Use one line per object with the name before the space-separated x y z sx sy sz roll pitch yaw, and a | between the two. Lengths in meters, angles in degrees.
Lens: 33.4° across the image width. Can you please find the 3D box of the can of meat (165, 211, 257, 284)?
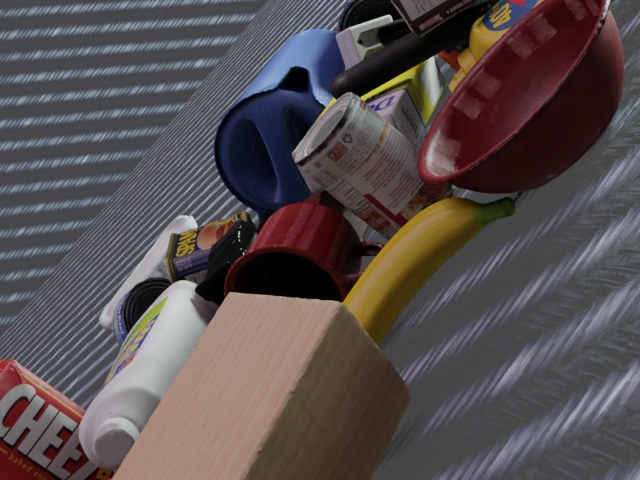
can of meat | -0.102 0.017 1.062 0.084 0.057 0.102 -19 20 4

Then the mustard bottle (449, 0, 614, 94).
mustard bottle | 0.167 -0.172 0.777 0.192 0.058 0.096 -44 18 25

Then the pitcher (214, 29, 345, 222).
pitcher | -0.019 -0.122 1.099 0.149 0.145 0.242 -30 19 23

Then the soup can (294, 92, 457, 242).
soup can | 0.040 -0.050 0.774 0.069 0.102 0.068 -47 15 17

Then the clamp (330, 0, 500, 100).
clamp | 0.110 -0.177 0.882 0.210 0.036 0.164 -17 21 34

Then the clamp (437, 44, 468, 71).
clamp | 0.151 -0.230 0.997 0.171 0.039 0.120 -54 13 -12

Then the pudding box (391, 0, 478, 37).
pudding box | 0.100 -0.200 0.825 0.090 0.039 0.113 -31 16 11

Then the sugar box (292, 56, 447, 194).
sugar box | 0.045 -0.105 0.905 0.093 0.048 0.176 -20 17 24

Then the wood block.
wood block | -0.045 0.136 0.560 0.091 0.090 0.206 2 51 41

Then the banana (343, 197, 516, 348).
banana | 0.042 0.041 0.680 0.198 0.037 0.070 -51 15 -2

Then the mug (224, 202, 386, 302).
mug | -0.004 0.022 0.783 0.117 0.093 0.081 -11 26 21

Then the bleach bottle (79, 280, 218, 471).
bleach bottle | -0.130 0.108 0.827 0.102 0.068 0.251 -48 7 8

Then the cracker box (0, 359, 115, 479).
cracker box | -0.243 0.225 0.828 0.213 0.164 0.072 -57 18 -20

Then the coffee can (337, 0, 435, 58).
coffee can | 0.082 -0.243 1.104 0.103 0.102 0.140 -39 19 37

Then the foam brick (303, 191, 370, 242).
foam brick | -0.006 0.001 0.882 0.078 0.051 0.053 -37 18 38

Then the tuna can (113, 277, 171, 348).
tuna can | -0.167 0.084 1.091 0.034 0.086 0.086 -33 23 53

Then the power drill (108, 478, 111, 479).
power drill | -0.107 0.189 0.725 0.188 0.057 0.184 -32 20 53

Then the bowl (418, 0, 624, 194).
bowl | 0.135 -0.083 0.666 0.162 0.055 0.162 -46 16 17
